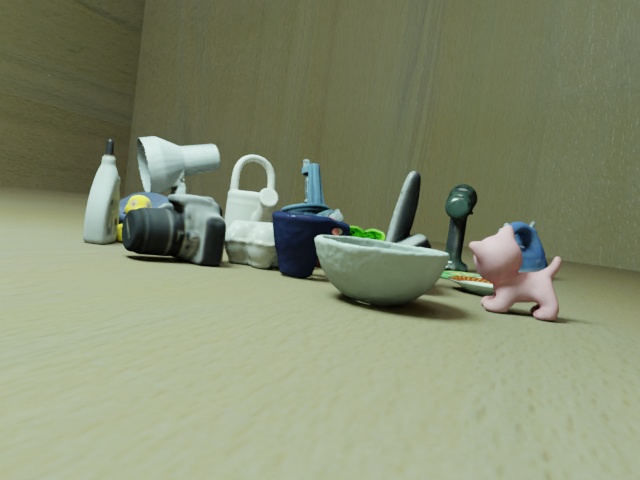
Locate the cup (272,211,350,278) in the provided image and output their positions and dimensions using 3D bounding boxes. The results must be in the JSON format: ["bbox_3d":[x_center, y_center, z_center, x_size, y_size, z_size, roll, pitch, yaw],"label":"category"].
[{"bbox_3d":[-0.017,0.010,0.855,0.118,0.095,0.091,7,3,-2],"label":"cup"}]

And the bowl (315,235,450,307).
[{"bbox_3d":[0.072,0.040,0.709,0.167,0.075,0.167,8,3,0],"label":"bowl"}]

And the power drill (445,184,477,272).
[{"bbox_3d":[0.327,-0.032,1.360,0.075,0.208,0.230,9,4,15],"label":"power drill"}]

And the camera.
[{"bbox_3d":[-0.226,-0.022,0.862,0.137,0.101,0.142,5,4,-38],"label":"camera"}]

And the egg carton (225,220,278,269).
[{"bbox_3d":[-0.085,0.007,0.952,0.107,0.069,0.151,10,4,30],"label":"egg carton"}]

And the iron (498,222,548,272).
[{"bbox_3d":[0.463,0.019,1.375,0.118,0.141,0.259,10,4,39],"label":"iron"}]

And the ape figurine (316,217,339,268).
[{"bbox_3d":[0.009,0.004,1.034,0.076,0.092,0.078,7,4,-3],"label":"ape figurine"}]

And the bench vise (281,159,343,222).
[{"bbox_3d":[-0.004,-0.085,1.394,0.206,0.220,0.122,10,4,36],"label":"bench vise"}]

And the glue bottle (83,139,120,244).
[{"bbox_3d":[-0.356,-0.081,0.952,0.037,0.173,0.078,7,4,-1],"label":"glue bottle"}]

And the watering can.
[{"bbox_3d":[-0.134,-0.075,1.160,0.172,0.194,0.101,10,5,40],"label":"watering can"}]

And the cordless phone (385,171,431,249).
[{"bbox_3d":[0.128,-0.019,0.895,0.094,0.185,0.147,8,4,0],"label":"cordless phone"}]

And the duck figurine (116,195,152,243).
[{"bbox_3d":[-0.326,-0.037,1.025,0.078,0.086,0.104,6,4,-25],"label":"duck figurine"}]

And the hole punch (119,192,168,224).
[{"bbox_3d":[-0.359,-0.051,1.133,0.108,0.091,0.101,9,4,23],"label":"hole punch"}]

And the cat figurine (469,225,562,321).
[{"bbox_3d":[0.261,0.040,0.774,0.127,0.118,0.067,8,4,10],"label":"cat figurine"}]

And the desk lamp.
[{"bbox_3d":[-0.303,-0.112,1.249,0.204,0.213,0.117,6,4,-27],"label":"desk lamp"}]
